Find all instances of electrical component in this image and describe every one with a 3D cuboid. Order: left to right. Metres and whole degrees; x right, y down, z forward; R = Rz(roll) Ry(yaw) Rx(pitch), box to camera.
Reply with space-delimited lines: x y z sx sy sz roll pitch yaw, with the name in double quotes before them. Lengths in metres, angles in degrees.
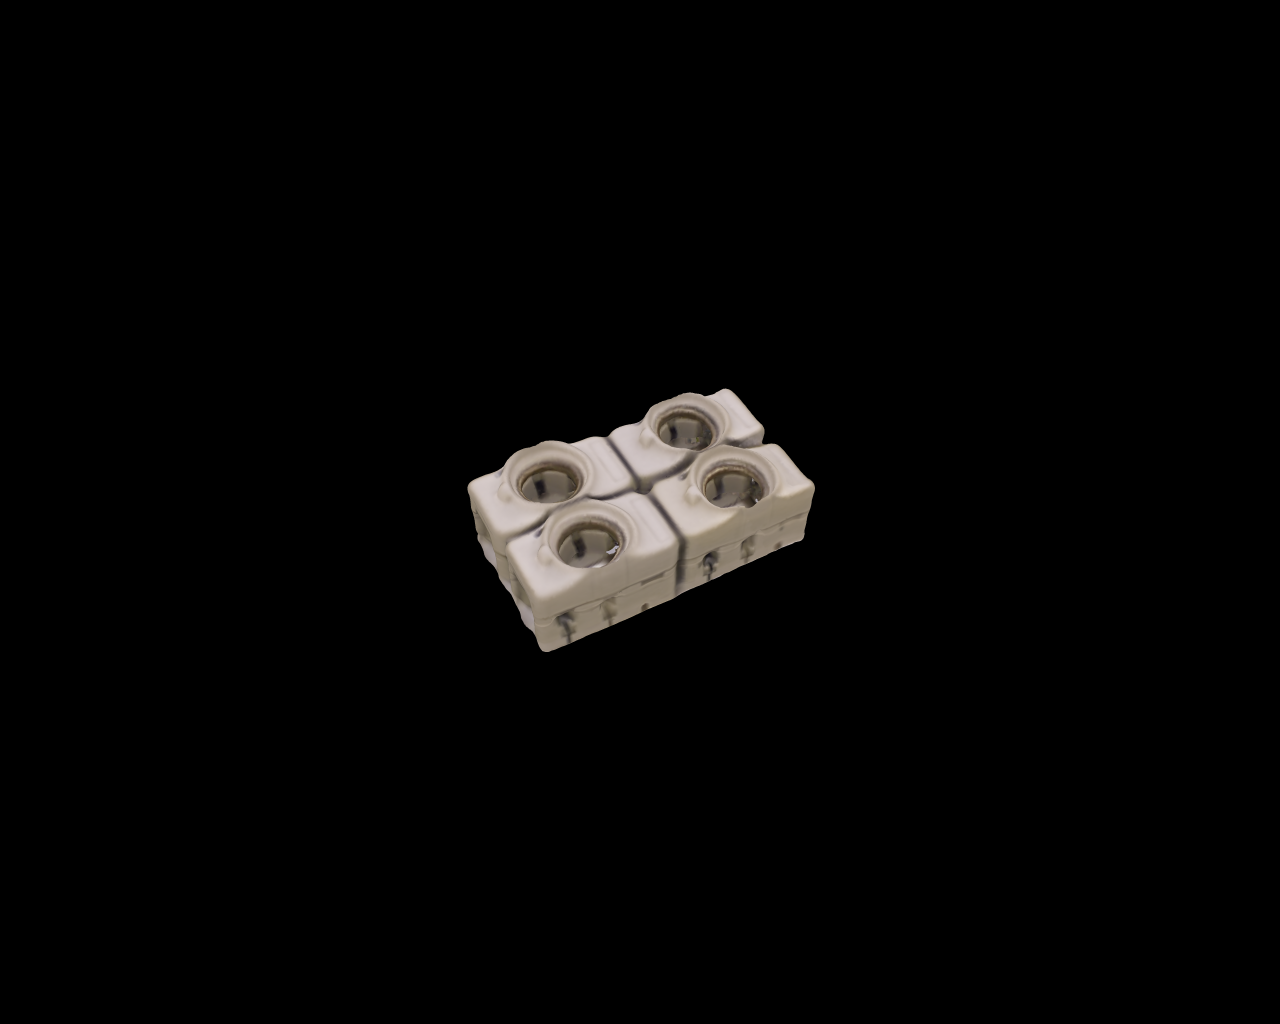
"electrical component" 0.001 -0.003 0.650 0.186 0.105 0.060 -22 -38 -18
